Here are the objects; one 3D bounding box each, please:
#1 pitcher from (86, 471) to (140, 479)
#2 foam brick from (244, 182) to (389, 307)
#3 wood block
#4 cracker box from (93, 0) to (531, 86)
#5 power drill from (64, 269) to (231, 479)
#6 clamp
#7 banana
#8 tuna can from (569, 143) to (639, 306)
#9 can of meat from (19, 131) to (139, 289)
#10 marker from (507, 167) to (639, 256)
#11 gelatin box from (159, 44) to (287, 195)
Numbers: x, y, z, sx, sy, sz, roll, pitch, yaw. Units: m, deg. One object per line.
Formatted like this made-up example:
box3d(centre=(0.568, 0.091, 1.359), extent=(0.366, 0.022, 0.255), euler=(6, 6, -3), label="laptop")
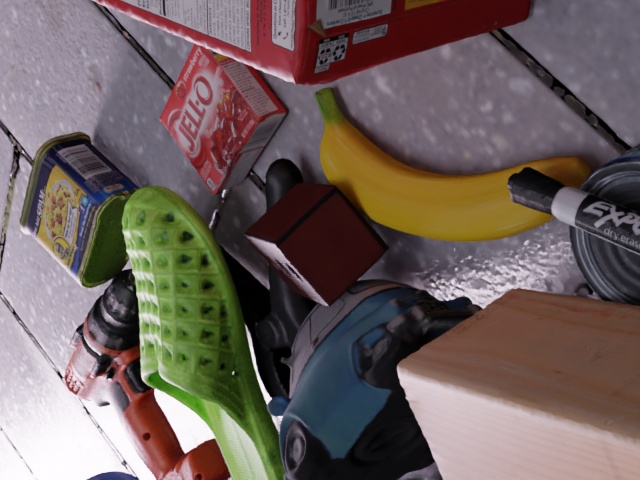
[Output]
box3d(centre=(-0.133, 0.308, 0.955), extent=(0.243, 0.144, 0.149), euler=(21, 113, 46), label="pitcher")
box3d(centre=(-0.004, 0.001, 0.651), extent=(0.053, 0.051, 0.078), euler=(48, 170, -14), label="foam brick")
box3d(centre=(0.135, 0.089, 0.481), extent=(0.206, 0.090, 0.091), euler=(7, 124, 63), label="wood block")
box3d(centre=(-0.024, -0.150, 0.532), extent=(0.214, 0.163, 0.072), euler=(28, 127, 37), label="cracker box")
box3d(centre=(-0.143, 0.134, 0.916), extent=(0.188, 0.057, 0.185), euler=(54, 141, 16), label="power drill")
box3d(centre=(-0.032, 0.057, 0.758), extent=(0.165, 0.036, 0.210), euler=(-16, 96, 55), label="clamp")
box3d(centre=(0.062, -0.033, 0.599), extent=(0.198, 0.037, 0.069), euler=(22, 128, 41), label="banana")
box3d(centre=(0.161, -0.003, 0.503), extent=(0.086, 0.033, 0.086), euler=(26, 128, 38), label="tuna can")
box3d(centre=(-0.195, -0.023, 0.879), extent=(0.084, 0.057, 0.102), euler=(41, 127, 25), label="can of meat")
box3d(centre=(0.136, -0.006, 0.484), extent=(0.121, 0.020, 0.020), euler=(28, 129, 37), label="marker")
box3d(centre=(-0.069, -0.085, 0.727), extent=(0.073, 0.030, 0.089), euler=(54, 141, 13), label="gelatin box")
